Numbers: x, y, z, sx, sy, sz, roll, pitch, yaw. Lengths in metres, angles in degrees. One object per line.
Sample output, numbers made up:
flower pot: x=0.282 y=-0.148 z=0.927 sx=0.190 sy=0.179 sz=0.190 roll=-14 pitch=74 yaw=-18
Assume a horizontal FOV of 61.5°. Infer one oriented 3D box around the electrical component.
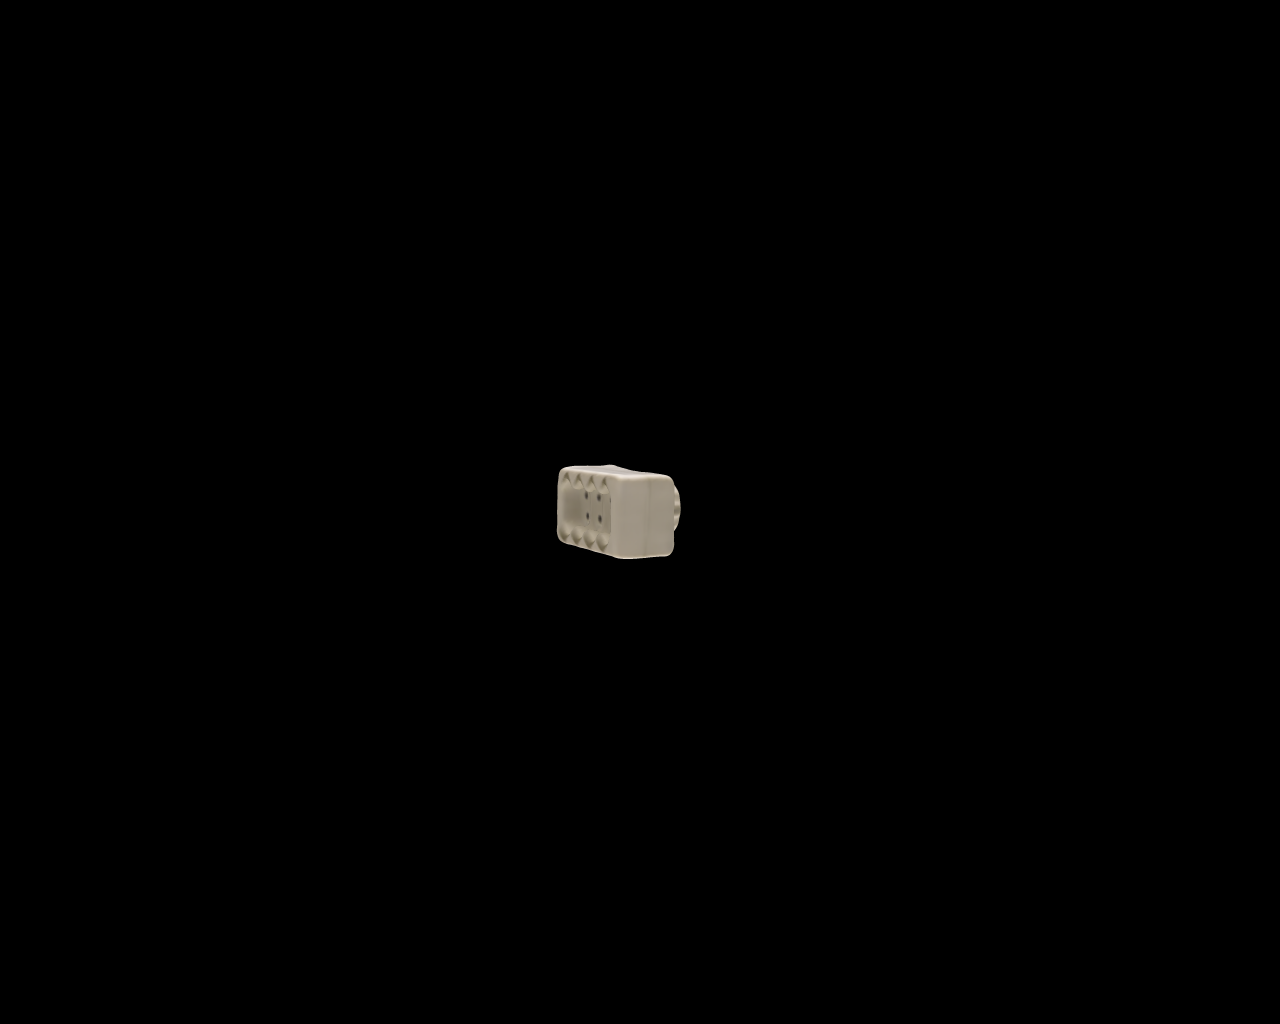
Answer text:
electrical component: x=0.001 y=-0.003 z=0.650 sx=0.076 sy=0.047 sz=0.083 roll=-4 pitch=8 yaw=-27
